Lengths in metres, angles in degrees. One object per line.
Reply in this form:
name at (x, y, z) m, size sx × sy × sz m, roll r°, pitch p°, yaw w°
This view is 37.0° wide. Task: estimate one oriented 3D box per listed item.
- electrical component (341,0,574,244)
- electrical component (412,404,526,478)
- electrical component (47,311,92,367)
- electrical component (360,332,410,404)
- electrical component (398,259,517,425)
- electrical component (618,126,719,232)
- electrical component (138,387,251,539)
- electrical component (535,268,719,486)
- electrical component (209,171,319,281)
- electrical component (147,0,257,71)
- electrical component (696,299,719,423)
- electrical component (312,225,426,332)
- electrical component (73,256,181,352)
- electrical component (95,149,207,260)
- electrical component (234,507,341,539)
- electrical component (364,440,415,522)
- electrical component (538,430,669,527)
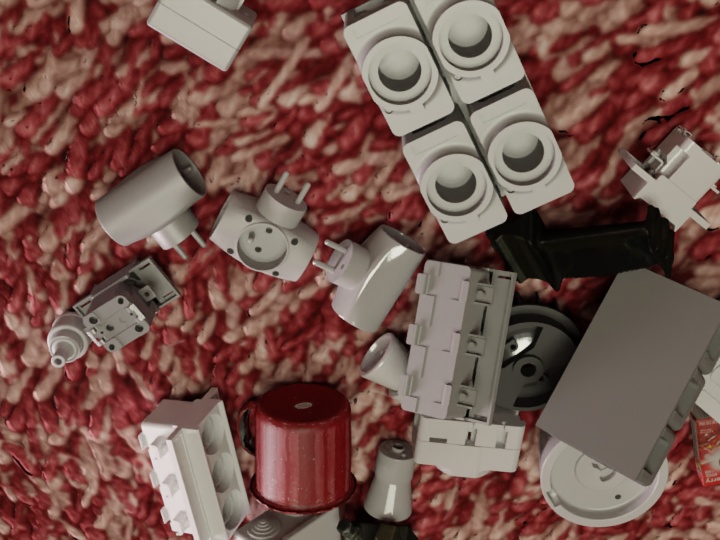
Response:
electrical component at (0.074, -0.123, 0.798) m, size 0.105 × 0.060 × 0.186 m, roll -24°, pitch 114°, yaw 12°
electrical component at (0.092, 0.142, 0.933) m, size 0.089 × 0.050 × 0.055 m, roll 6°, pitch 116°, yaw -2°
electrical component at (-0.242, 0.060, 0.888) m, size 0.035 × 0.061 × 0.035 m, roll 0°, pitch 116°, yaw 0°
electrical component at (0.034, 0.086, 0.909) m, size 0.055 × 0.045 × 0.045 m, roll 37°, pitch 111°, yaw -16°
electrical component at (0.072, 0.055, 0.851) m, size 0.079 × 0.063 × 0.121 m, roll 10°, pitch 90°, yaw 32°
electrical component at (0.244, -0.073, 0.833) m, size 0.081 × 0.042 × 0.063 m, roll 35°, pitch 108°, yaw -16°
electrical component at (-0.144, 0.174, 0.941) m, size 0.063 × 0.078 × 0.121 m, roll 2°, pitch 118°, yaw 24°
electrical component at (0.219, 0.083, 0.850) m, size 0.089 × 0.062 × 0.150 m, roll 27°, pitch 86°, yaw 30°
electrical component at (-0.067, -0.041, 0.848) m, size 0.077 × 0.044 × 0.079 m, roll 27°, pitch 113°, yaw -12°
electrical component at (-0.103, -0.196, 0.771) m, size 0.066 × 0.047 × 0.076 m, roll 30°, pitch 112°, yaw -14°
electrical component at (0.319, 0.066, 0.891) m, size 0.078 × 0.057 × 0.113 m, roll 39°, pitch 110°, yaw -17°
electrical component at (0.000, 0.000, 0.858) m, size 0.079 × 0.044 × 0.077 m, roll 25°, pitch 106°, yaw -26°
electrical component at (-0.192, 0.030, 0.872) m, size 0.081 × 0.063 × 0.042 m, roll -32°, pitch 113°, yaw 14°
electrical component at (-0.153, -0.043, 0.847) m, size 0.077 × 0.044 × 0.079 m, roll -31°, pitch 112°, yaw 14°
electrical component at (-0.065, 0.257, 0.967) m, size 0.048 × 0.100 × 0.099 m, roll 22°, pitch 126°, yaw 39°
electrical component at (0.029, 0.185, 0.961) m, size 0.044 × 0.044 × 0.065 m, roll 7°, pitch 111°, yaw -3°
electrical component at (0.207, 0.162, 0.936) m, size 0.108 × 0.060 × 0.108 m, roll 0°, pitch 116°, yaw 0°
